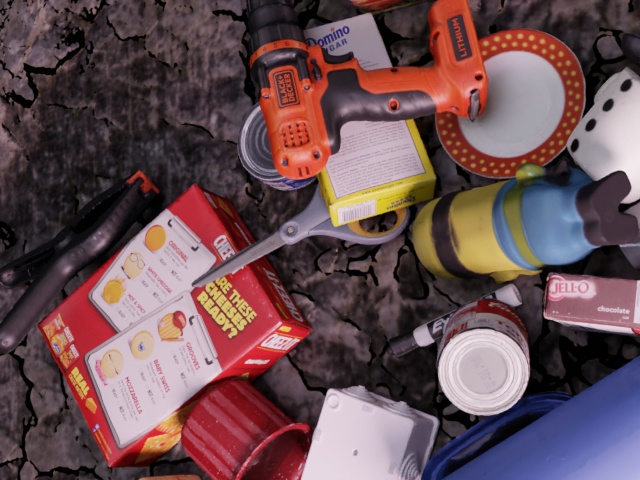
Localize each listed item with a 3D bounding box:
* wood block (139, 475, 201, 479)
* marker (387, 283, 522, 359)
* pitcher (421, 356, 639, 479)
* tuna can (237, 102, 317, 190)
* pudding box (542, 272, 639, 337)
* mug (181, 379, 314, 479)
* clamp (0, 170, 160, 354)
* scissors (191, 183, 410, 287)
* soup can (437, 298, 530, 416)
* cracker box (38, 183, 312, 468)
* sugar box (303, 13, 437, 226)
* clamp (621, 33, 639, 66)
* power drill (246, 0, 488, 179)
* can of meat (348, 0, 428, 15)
[{"bbox_3d":[-0.093,0.304,0.898,0.206,0.090,0.091,45,102,27],"label":"wood block"},{"bbox_3d":[0.109,0.069,0.882,0.121,0.020,0.020,-27,68,20],"label":"marker"},{"bbox_3d":[0.180,0.177,0.770,0.243,0.145,0.149,-38,77,12],"label":"pitcher"},{"bbox_3d":[-0.033,-0.091,0.982,0.086,0.033,0.086,-6,76,26],"label":"tuna can"},{"bbox_3d":[0.230,0.051,0.782,0.114,0.089,0.039,6,84,28],"label":"pudding box"},{"bbox_3d":[-0.066,0.182,0.919,0.082,0.093,0.117,36,133,34],"label":"mug"},{"bbox_3d":[-0.242,0.015,1.034,0.210,0.036,0.164,-38,27,10],"label":"clamp"},{"bbox_3d":[-0.006,0.001,0.917,0.096,0.016,0.201,42,76,16],"label":"scissors"},{"bbox_3d":[0.125,0.087,0.812,0.068,0.102,0.068,2,99,10],"label":"soup can"},{"bbox_3d":[-0.136,0.081,0.979,0.214,0.072,0.164,-40,65,14],"label":"cracker box"},{"bbox_3d":[0.029,-0.107,0.926,0.093,0.048,0.176,-15,64,-5],"label":"sugar box"},{"bbox_3d":[0.307,-0.117,0.807,0.120,0.039,0.171,-24,70,24],"label":"clamp"},{"bbox_3d":[0.035,-0.151,0.888,0.187,0.057,0.184,-13,70,3],"label":"power drill"},{"bbox_3d":[0.057,-0.244,0.938,0.102,0.083,0.057,-8,76,26],"label":"can of meat"}]
